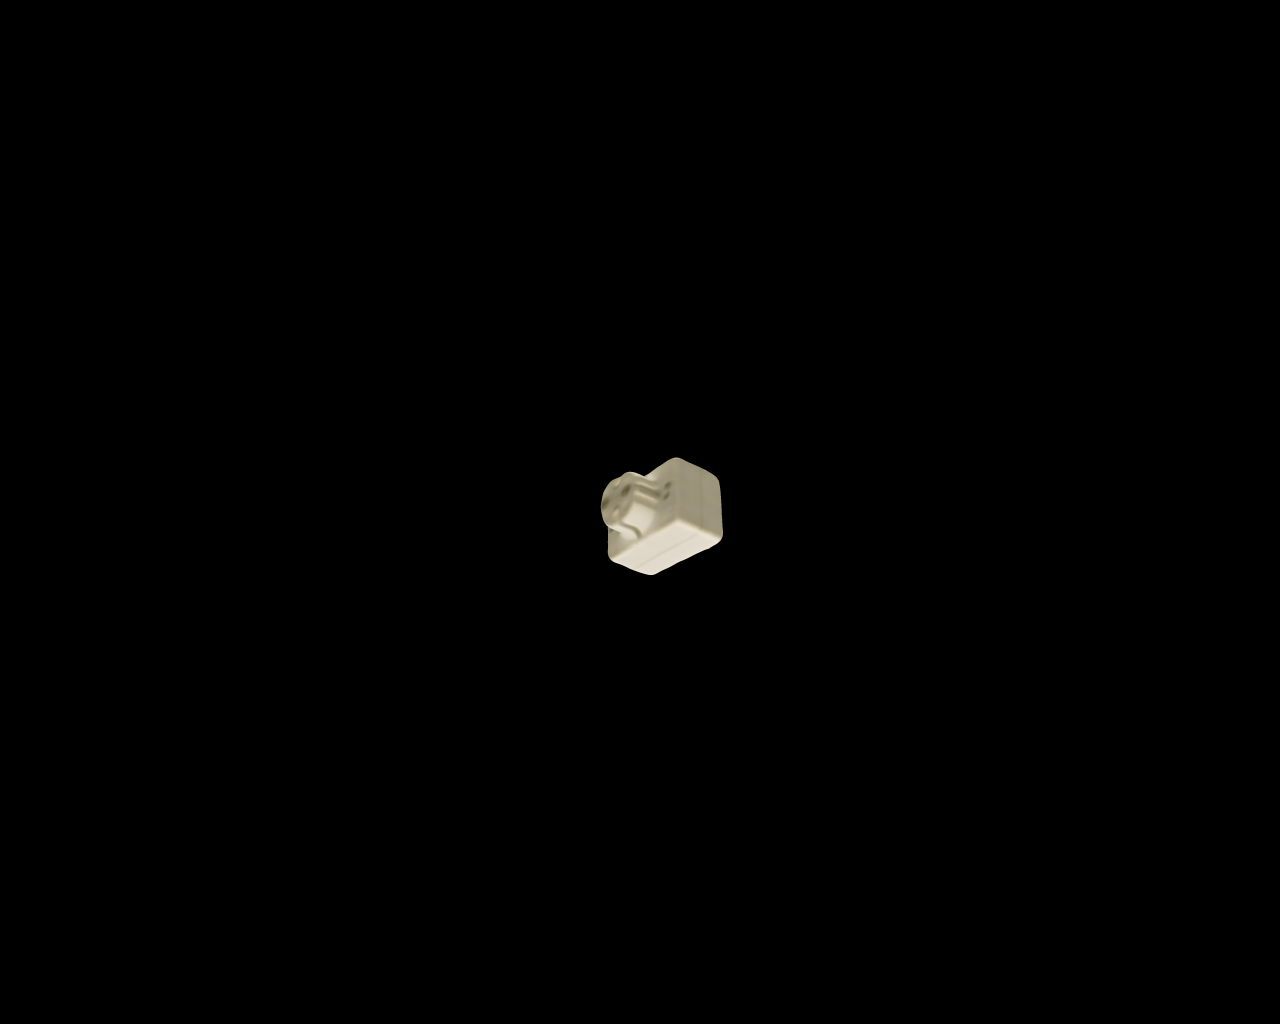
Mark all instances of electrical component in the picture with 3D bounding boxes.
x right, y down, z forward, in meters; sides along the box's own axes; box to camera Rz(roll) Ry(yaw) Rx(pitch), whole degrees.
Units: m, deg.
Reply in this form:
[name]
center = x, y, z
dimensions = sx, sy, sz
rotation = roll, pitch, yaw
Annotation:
[electrical component]
center = 0.001, -0.003, 0.650
dimensions = 0.077, 0.047, 0.065
rotation = 24, -38, -34
